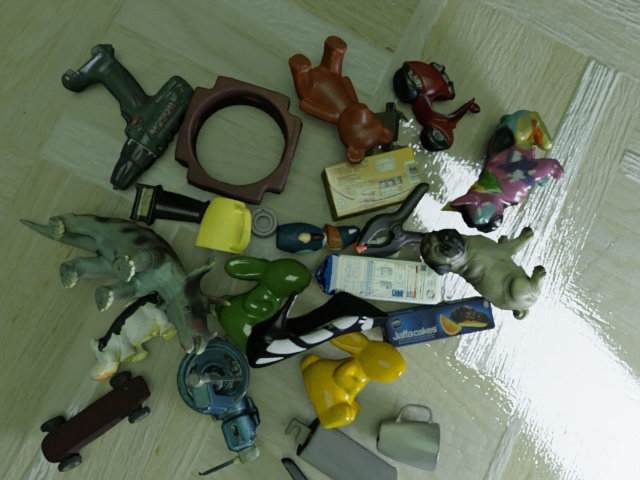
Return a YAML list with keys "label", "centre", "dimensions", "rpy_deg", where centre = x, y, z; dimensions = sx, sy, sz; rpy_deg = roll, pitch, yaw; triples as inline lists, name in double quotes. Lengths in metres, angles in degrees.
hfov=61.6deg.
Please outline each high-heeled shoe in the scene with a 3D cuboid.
- label: "high-heeled shoe"
  centre: [0.002, 0.159, 0.881]
  dimensions: [0.248, 0.086, 0.145]
  rpy_deg: [17, 107, -35]

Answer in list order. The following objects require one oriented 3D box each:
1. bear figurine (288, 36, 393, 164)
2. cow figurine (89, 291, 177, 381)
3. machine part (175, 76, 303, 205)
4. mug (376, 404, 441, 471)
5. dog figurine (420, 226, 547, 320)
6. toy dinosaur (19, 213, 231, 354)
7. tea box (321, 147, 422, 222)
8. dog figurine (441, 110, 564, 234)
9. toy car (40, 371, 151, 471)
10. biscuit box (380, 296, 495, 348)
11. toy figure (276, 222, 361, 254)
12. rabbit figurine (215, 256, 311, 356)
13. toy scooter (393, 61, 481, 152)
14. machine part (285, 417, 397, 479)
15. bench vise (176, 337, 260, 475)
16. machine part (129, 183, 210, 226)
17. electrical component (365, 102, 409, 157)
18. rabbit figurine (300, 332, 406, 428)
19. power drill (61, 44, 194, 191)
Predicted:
- label: "bear figurine"
  centre: [0.041, -0.241, 0.952]
  dimensions: [0.120, 0.131, 0.196]
  rpy_deg: [-32, 66, -18]
- label: "cow figurine"
  centre: [-0.337, 0.165, 0.932]
  dimensions: [0.167, 0.068, 0.098]
  rpy_deg: [-35, 75, -10]
- label: "machine part"
  centre: [-0.144, -0.175, 0.969]
  dimensions: [0.201, 0.087, 0.201]
  rpy_deg: [16, 83, -4]
- label: "mug"
  centre: [0.157, 0.348, 0.958]
  dimensions: [0.107, 0.081, 0.109]
  rpy_deg: [7, 90, 5]
- label: "dog figurine"
  centre: [0.270, 0.060, 0.927]
  dimensions: [0.191, 0.121, 0.172]
  rpy_deg: [-7, 70, -14]
- label: "toy dinosaur"
  centre: [-0.319, 0.027, 0.907]
  dimensions: [0.405, 0.192, 0.131]
  rpy_deg: [32, 110, 29]
- label: "tea box"
  centre: [0.096, -0.102, 0.992]
  dimensions: [0.170, 0.068, 0.098]
  rpy_deg: [-13, 85, -5]
- label: "dog figurine"
  centre: [0.322, -0.121, 0.997]
  dimensions: [0.219, 0.108, 0.191]
  rpy_deg: [-23, 89, -4]
- label: "toy car"
  centre: [-0.383, 0.309, 0.927]
  dimensions: [0.202, 0.053, 0.089]
  rpy_deg: [-35, 69, -8]
- label: "biscuit box"
  centre: [0.213, 0.149, 0.987]
  dimensions: [0.203, 0.059, 0.062]
  rpy_deg: [-10, 86, -6]
- label: "toy figure"
  centre: [-0.002, -0.005, 0.980]
  dimensions: [0.154, 0.064, 0.057]
  rpy_deg: [1, 121, -9]
- label: "rabbit figurine"
  centre: [-0.092, 0.094, 0.940]
  dimensions: [0.159, 0.121, 0.170]
  rpy_deg: [45, 98, 20]
- label: "toy scooter"
  centre: [0.227, -0.264, 1.014]
  dimensions: [0.135, 0.075, 0.184]
  rpy_deg: [-24, 86, -13]
- label: "machine part"
  centre: [0.047, 0.389, 0.946]
  dimensions: [0.243, 0.079, 0.079]
  rpy_deg: [35, 84, -1]
- label: "bench vise"
  centre: [-0.165, 0.256, 0.867]
  dimensions: [0.129, 0.240, 0.223]
  rpy_deg: [-12, 71, -1]
- label: "machine part"
  centre: [-0.271, -0.059, 0.974]
  dimensions: [0.139, 0.039, 0.084]
  rpy_deg: [7, 77, -3]
- label: "electrical component"
  centre: [0.125, -0.206, 1.014]
  dimensions: [0.078, 0.045, 0.102]
  rpy_deg: [-6, 75, 25]
- label: "rabbit figurine"
  centre: [0.062, 0.226, 0.942]
  dimensions: [0.173, 0.121, 0.162]
  rpy_deg: [-27, 66, 12]
- label: "power drill"
  centre: [-0.354, -0.231, 0.958]
  dimensions: [0.207, 0.086, 0.232]
  rpy_deg: [41, 82, 3]
